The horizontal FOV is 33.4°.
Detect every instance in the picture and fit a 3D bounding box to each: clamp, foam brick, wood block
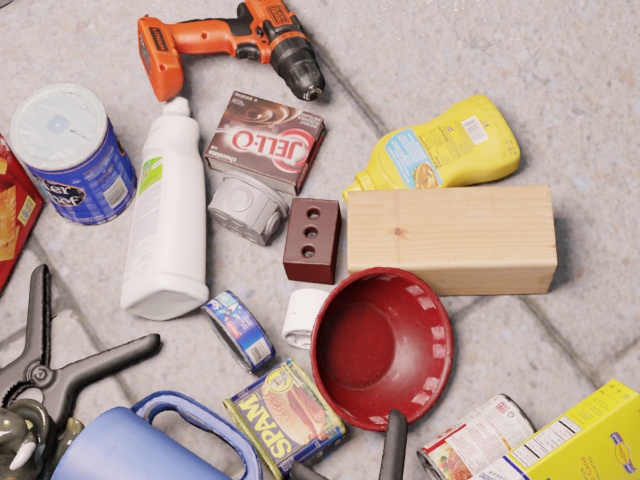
[{"bbox_3d":[0.041,0.244,0.967,0.120,0.039,0.171,-25,48,12],"label":"clamp"},{"bbox_3d":[-0.275,0.144,1.108,0.165,0.036,0.210,22,72,14],"label":"clamp"},{"bbox_3d":[-0.007,0.001,1.140,0.053,0.051,0.078,4,66,7],"label":"foam brick"},{"bbox_3d":[0.133,0.002,1.106,0.206,0.090,0.091,-1,67,4],"label":"wood block"}]

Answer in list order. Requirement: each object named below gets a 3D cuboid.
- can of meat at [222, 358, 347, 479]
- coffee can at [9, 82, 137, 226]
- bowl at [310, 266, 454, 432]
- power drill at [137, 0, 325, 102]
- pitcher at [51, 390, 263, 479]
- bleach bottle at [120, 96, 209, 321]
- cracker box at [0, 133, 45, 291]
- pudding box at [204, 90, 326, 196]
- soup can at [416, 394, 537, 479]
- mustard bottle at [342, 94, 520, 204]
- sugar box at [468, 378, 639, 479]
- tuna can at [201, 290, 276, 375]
[{"bbox_3d":[-0.034,0.179,1.061,0.084,0.057,0.102,-33,67,-12],"label":"can of meat"},{"bbox_3d":[-0.264,-0.090,1.155,0.103,0.140,0.103,-2,66,4],"label":"coffee can"},{"bbox_3d":[0.051,0.107,1.062,0.161,0.055,0.162,1,87,-27],"label":"bowl"},{"bbox_3d":[-0.103,-0.210,1.210,0.187,0.057,0.184,-12,49,-19],"label":"power drill"},{"bbox_3d":[-0.117,0.256,0.985,0.243,0.144,0.149,26,109,18],"label":"pitcher"},{"bbox_3d":[-0.160,-0.045,1.152,0.068,0.103,0.251,21,59,-35],"label":"bleach bottle"},{"bbox_3d":[-0.374,0.003,1.095,0.072,0.164,0.213,13,65,11],"label":"cracker box"},{"bbox_3d":[-0.061,-0.109,1.201,0.113,0.039,0.090,17,69,12],"label":"pudding box"},{"bbox_3d":[0.153,0.202,1.026,0.102,0.068,0.068,-33,67,-10],"label":"soup can"},{"bbox_3d":[0.114,-0.083,1.163,0.191,0.058,0.096,-24,65,-6],"label":"mustard bottle"},{"bbox_3d":[0.232,0.217,0.999,0.176,0.093,0.048,-34,26,-11],"label":"sugar box"},{"bbox_3d":[-0.083,0.093,1.087,0.033,0.086,0.086,-37,68,-14],"label":"tuna can"}]
